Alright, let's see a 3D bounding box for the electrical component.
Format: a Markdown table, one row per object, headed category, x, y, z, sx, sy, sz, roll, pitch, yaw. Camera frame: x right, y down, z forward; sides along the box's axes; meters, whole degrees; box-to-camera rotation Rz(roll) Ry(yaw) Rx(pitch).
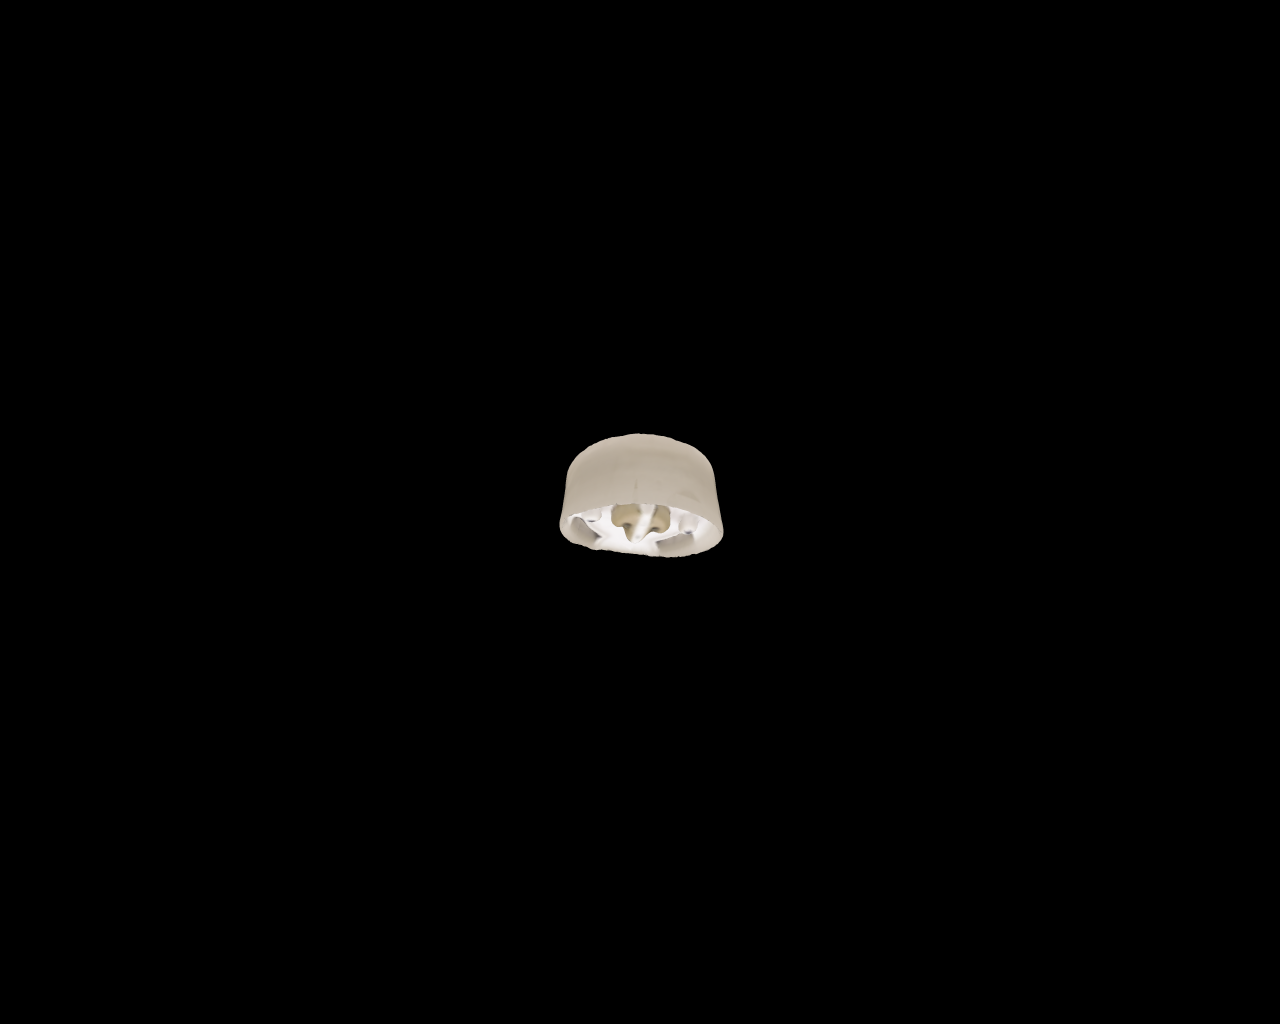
| category | x | y | z | sx | sy | sz | roll | pitch | yaw |
| --- | --- | --- | --- | --- | --- | --- | --- | --- | --- |
| electrical component | 0.001 | -0.003 | 0.650 | 0.099 | 0.064 | 0.099 | 0 | -33 | 0 |
